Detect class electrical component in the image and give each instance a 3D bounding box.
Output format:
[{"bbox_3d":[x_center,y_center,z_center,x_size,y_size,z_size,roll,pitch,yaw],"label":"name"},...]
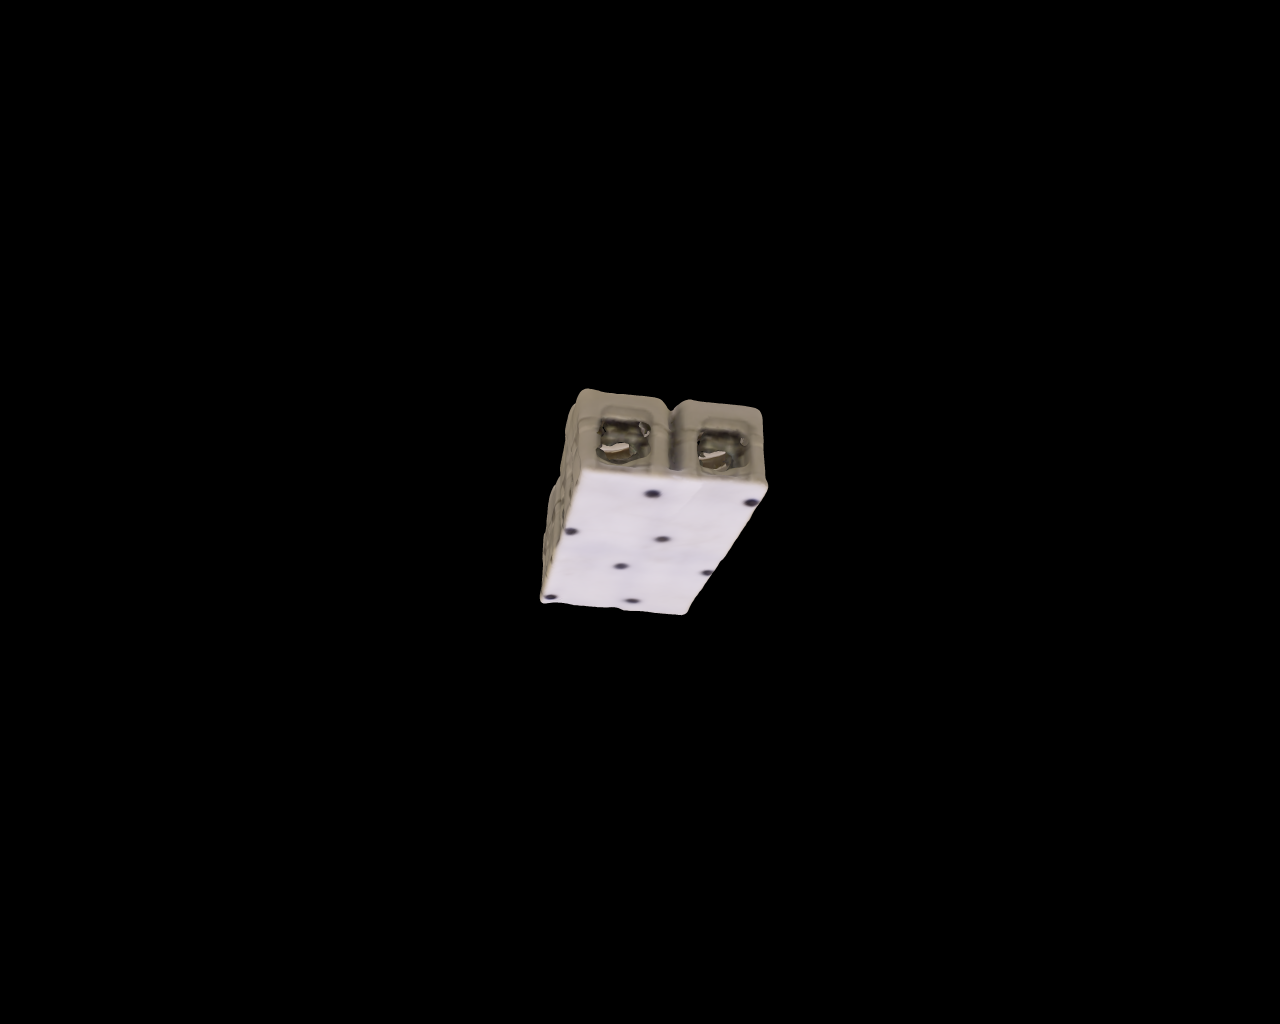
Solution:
[{"bbox_3d":[0.001,-0.003,0.650,0.105,0.060,0.186,5,-28,-10],"label":"electrical component"}]
